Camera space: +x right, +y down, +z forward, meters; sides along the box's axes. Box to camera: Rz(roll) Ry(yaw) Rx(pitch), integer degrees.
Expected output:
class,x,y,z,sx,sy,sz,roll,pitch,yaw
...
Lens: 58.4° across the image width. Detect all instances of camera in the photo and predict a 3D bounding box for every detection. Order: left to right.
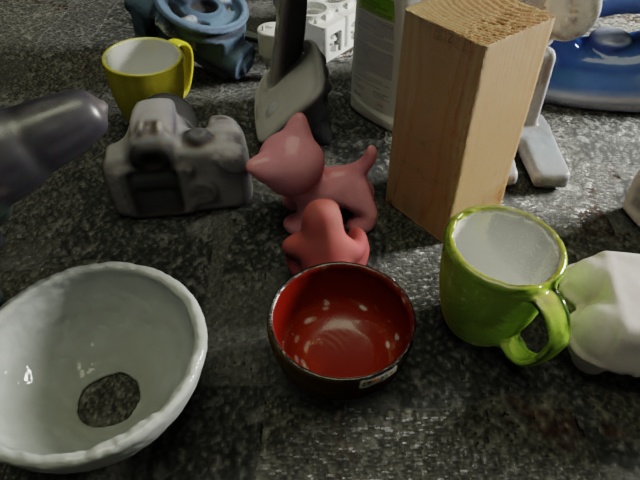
class,x,y,z,sx,sy,sz,roll,pitch,yaw
camera,-0.148,-0.106,0.604,0.143,0.101,0.136,-6,45,-6

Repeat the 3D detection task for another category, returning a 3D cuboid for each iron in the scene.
class,x,y,z,sx,sy,sz,roll,pitch,yaw
iron,0.358,-0.252,0.723,0.258,0.141,0.118,2,45,2

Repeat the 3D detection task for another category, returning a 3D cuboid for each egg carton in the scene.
class,x,y,z,sx,sy,sz,roll,pitch,yaw
egg carton,0.270,0.066,0.457,0.150,0.069,0.107,6,45,6

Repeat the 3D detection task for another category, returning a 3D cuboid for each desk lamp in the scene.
class,x,y,z,sx,sy,sz,roll,pitch,yaw
desk lamp,0.227,-0.200,0.619,0.118,0.214,0.203,0,45,0

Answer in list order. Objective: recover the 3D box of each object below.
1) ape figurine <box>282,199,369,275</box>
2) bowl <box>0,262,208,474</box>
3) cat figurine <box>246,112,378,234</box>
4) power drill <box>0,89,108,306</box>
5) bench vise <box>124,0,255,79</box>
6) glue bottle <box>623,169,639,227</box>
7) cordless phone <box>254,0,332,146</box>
class,x,y,z,sx,sy,sz,roll,pitch,yaw
ape figurine,0.005,0.002,0.503,0.077,0.092,0.076,6,45,6
bowl,-0.162,0.099,0.418,0.167,0.075,0.167,0,45,0
cat figurine,-0.005,-0.066,0.553,0.128,0.118,0.067,-3,45,-3
power drill,-0.245,0.010,0.412,0.230,0.208,0.075,-22,49,-21
bench vise,-0.189,-0.323,0.736,0.207,0.220,0.121,8,46,8
glue bottle,0.341,-0.075,0.523,0.037,0.173,0.078,-12,46,-12
cordless phone,-0.034,-0.208,0.647,0.094,0.185,0.147,-6,45,-6
